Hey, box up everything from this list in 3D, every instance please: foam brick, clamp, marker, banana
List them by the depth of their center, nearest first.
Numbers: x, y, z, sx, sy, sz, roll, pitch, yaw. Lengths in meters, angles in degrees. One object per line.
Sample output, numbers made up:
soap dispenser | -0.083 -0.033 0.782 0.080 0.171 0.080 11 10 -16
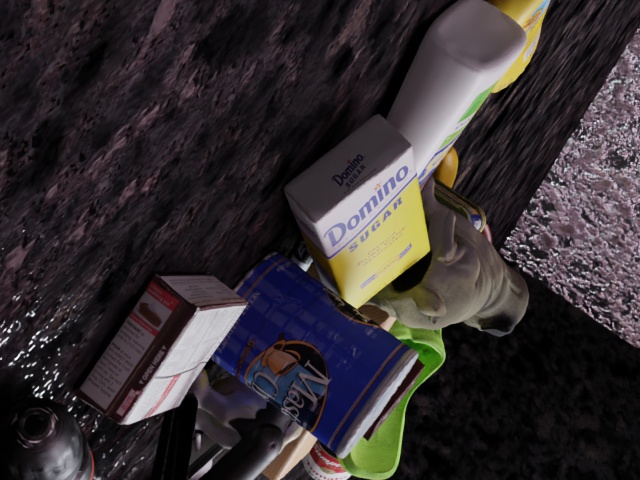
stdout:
clamp | -0.115 0.206 0.782 0.210 0.036 0.165 -60 -154 -6
marker | -0.006 0.001 0.907 0.121 0.020 0.020 -58 168 16
foam brick | 0.052 0.137 0.995 0.078 0.051 0.053 -46 165 -29
banana | 0.124 -0.041 1.278 0.069 0.037 0.198 -39 161 -54

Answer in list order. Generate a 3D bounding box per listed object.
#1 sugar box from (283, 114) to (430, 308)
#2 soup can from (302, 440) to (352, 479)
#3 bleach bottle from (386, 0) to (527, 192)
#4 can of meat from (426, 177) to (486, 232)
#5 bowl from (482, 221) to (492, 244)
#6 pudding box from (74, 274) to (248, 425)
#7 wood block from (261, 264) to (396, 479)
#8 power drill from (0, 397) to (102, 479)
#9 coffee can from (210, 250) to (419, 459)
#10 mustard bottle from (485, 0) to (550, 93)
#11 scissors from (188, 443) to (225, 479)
sugar box | 0.034 -0.014 0.831 0.093 0.048 0.176 -39 156 -8
soup can | 0.019 0.227 1.189 0.068 0.068 0.102 -49 170 -28
bleach bottle | 0.080 -0.082 0.914 0.102 0.068 0.251 -44 167 -45
can of meat | 0.118 -0.030 1.122 0.057 0.102 0.083 -57 166 10
bowl | 0.117 0.014 1.248 0.162 0.055 0.162 -13 129 -17
pudding box | -0.097 0.067 0.677 0.090 0.039 0.113 -57 171 5
wood block | -0.014 0.126 1.060 0.206 0.091 0.090 -59 167 24
power drill | -0.190 0.178 0.564 0.187 0.057 0.184 -49 168 -27
coffee can | -0.008 0.090 0.844 0.102 0.140 0.103 -51 168 -15
mustard bottle | 0.171 -0.210 0.913 0.096 0.058 0.192 -57 170 -17
scissors | -0.131 0.219 0.859 0.201 0.016 0.096 -35 -166 -14
